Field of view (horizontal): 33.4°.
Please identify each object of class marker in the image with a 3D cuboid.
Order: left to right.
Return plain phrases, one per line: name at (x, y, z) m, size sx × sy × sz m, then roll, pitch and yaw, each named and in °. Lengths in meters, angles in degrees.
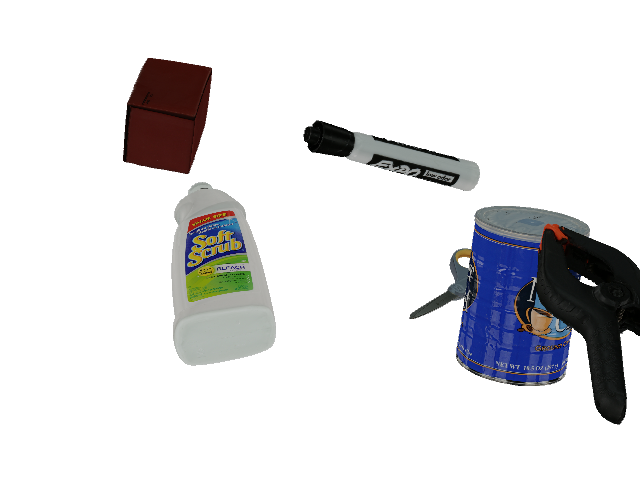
marker at (0.044, -0.051, 0.641) m, size 0.120 × 0.020 × 0.020 m, roll 12°, pitch -6°, yaw -30°

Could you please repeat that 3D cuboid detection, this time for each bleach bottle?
bleach bottle at (-0.116, 0.019, 1.112) m, size 0.102 × 0.068 × 0.251 m, roll -9°, pitch 37°, yaw -9°

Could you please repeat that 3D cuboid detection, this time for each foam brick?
foam brick at (-0.116, -0.097, 0.815) m, size 0.053 × 0.051 × 0.078 m, roll 10°, pitch 37°, yaw -1°

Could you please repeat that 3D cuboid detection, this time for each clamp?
clamp at (0.215, 0.050, 0.744) m, size 0.120 × 0.039 × 0.171 m, roll -3°, pitch 45°, yaw -19°

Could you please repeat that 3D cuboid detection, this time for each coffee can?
coffee can at (0.184, 0.048, 0.978) m, size 0.103 × 0.140 × 0.103 m, roll 5°, pitch 16°, yaw -2°

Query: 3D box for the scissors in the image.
scissors at (0.156, 0.049, 1.284) m, size 0.201 × 0.016 × 0.096 m, roll -9°, pitch 39°, yaw -36°
